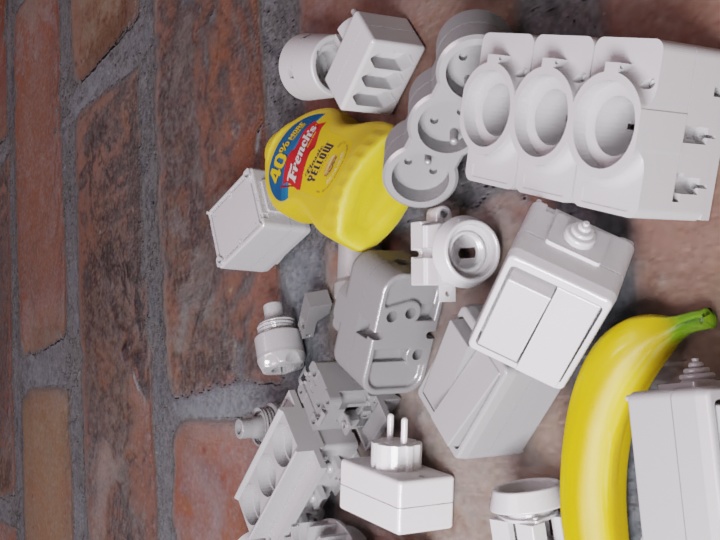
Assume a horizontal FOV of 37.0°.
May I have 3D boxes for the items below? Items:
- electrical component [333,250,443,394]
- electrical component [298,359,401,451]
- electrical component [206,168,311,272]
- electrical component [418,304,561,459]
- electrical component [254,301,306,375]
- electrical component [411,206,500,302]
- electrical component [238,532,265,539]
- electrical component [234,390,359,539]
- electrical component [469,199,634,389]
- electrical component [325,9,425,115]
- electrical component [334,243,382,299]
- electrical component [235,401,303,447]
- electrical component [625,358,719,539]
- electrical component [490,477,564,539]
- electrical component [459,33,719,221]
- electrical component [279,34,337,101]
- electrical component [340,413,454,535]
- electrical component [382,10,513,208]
[{"bbox_3d":[0.019,0.036,0.792,0.059,0.054,0.095,39,122,53],"label":"electrical component"},{"bbox_3d":[-0.011,0.096,0.831,0.042,0.064,0.081,-61,40,37],"label":"electrical component"},{"bbox_3d":[-0.085,-0.047,0.968,0.096,0.061,0.061,-40,56,43],"label":"electrical component"},{"bbox_3d":[0.083,0.065,0.675,0.061,0.061,0.096,59,137,41],"label":"electrical component"},{"bbox_3d":[-0.073,0.059,0.956,0.043,0.043,0.062,-41,54,51],"label":"electrical component"},{"bbox_3d":[0.063,-0.012,0.727,0.055,0.048,0.066,177,93,-67],"label":"electrical component"},{"bbox_3d":[-0.079,0.270,0.961,0.081,0.043,0.043,27,113,56],"label":"electrical component"},{"bbox_3d":[-0.053,0.169,0.900,0.121,0.063,0.078,-63,40,37],"label":"electrical component"},{"bbox_3d":[0.107,0.013,0.599,0.061,0.062,0.096,-58,-10,-43],"label":"electrical component"},{"bbox_3d":[0.004,-0.169,0.826,0.065,0.047,0.076,-61,41,38],"label":"electrical component"},{"bbox_3d":[0.000,0.000,0.839,0.040,0.040,0.046,-19,68,58],"label":"electrical component"},{"bbox_3d":[-0.078,0.137,0.944,0.043,0.062,0.043,-2,88,59],"label":"electrical component"},{"bbox_3d":[0.175,0.090,0.520,0.061,0.062,0.096,-17,75,58],"label":"electrical component"},{"bbox_3d":[0.105,0.158,0.653,0.066,0.048,0.055,-10,88,59],"label":"electrical component"},{"bbox_3d":[0.126,-0.084,0.606,0.150,0.062,0.089,23,109,57],"label":"electrical component"},{"bbox_3d":[-0.031,-0.166,0.880,0.047,0.055,0.055,13,101,55],"label":"electrical component"},{"bbox_3d":[0.026,0.143,0.783,0.083,0.047,0.075,5,93,59],"label":"electrical component"},{"bbox_3d":[0.059,-0.116,0.731,0.073,0.052,0.138,-84,18,-52],"label":"electrical component"}]
